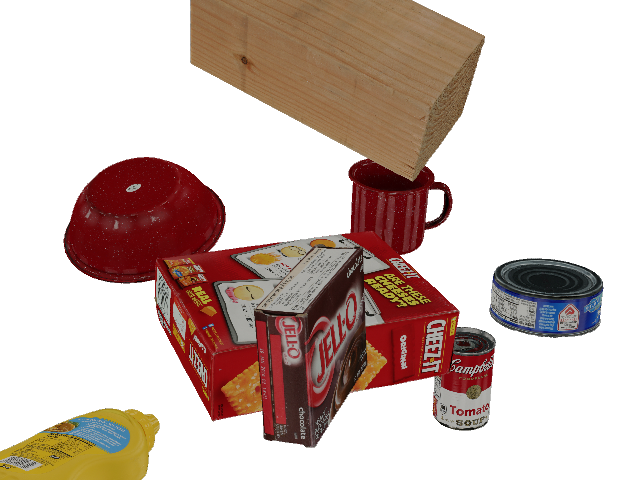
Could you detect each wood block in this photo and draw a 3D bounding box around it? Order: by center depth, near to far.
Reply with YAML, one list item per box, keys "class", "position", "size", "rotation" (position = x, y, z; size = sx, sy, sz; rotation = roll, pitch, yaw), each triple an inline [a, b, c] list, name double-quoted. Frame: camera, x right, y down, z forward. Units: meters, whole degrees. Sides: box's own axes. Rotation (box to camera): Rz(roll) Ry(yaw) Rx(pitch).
- class: "wood block"
  position: [0.009, -0.146, 0.823]
  size: [0.206, 0.090, 0.091]
  rotation: [29, -33, 13]

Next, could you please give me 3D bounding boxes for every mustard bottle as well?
- class: "mustard bottle"
  position: [-0.195, 0.179, 0.853]
  size: [0.096, 0.058, 0.191]
  rotation: [6, 15, 30]

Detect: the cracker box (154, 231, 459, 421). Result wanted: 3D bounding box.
- class: "cracker box"
  position: [-0.017, 0.066, 0.907]
  size: [0.213, 0.072, 0.164]
  rotation: [-7, 28, -23]

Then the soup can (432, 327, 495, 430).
- class: "soup can"
  position: [0.166, 0.161, 1.246]
  size: [0.068, 0.102, 0.068]
  rotation: [1, 21, 0]

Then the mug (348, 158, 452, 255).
- class: "mug"
  position: [0.087, -0.037, 1.169]
  size: [0.117, 0.081, 0.093]
  rotation: [-4, 29, -10]

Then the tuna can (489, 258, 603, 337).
- class: "tuna can"
  position: [0.176, 0.043, 0.832]
  size: [0.086, 0.034, 0.086]
  rotation: [1, 19, -1]

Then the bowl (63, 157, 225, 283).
- class: "bowl"
  position: [-0.176, -0.032, 1.034]
  size: [0.162, 0.055, 0.162]
  rotation: [-5, 41, 4]

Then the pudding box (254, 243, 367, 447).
- class: "pudding box"
  position: [-0.004, 0.063, 0.675]
  size: [0.039, 0.090, 0.113]
  rotation: [5, 23, 17]
